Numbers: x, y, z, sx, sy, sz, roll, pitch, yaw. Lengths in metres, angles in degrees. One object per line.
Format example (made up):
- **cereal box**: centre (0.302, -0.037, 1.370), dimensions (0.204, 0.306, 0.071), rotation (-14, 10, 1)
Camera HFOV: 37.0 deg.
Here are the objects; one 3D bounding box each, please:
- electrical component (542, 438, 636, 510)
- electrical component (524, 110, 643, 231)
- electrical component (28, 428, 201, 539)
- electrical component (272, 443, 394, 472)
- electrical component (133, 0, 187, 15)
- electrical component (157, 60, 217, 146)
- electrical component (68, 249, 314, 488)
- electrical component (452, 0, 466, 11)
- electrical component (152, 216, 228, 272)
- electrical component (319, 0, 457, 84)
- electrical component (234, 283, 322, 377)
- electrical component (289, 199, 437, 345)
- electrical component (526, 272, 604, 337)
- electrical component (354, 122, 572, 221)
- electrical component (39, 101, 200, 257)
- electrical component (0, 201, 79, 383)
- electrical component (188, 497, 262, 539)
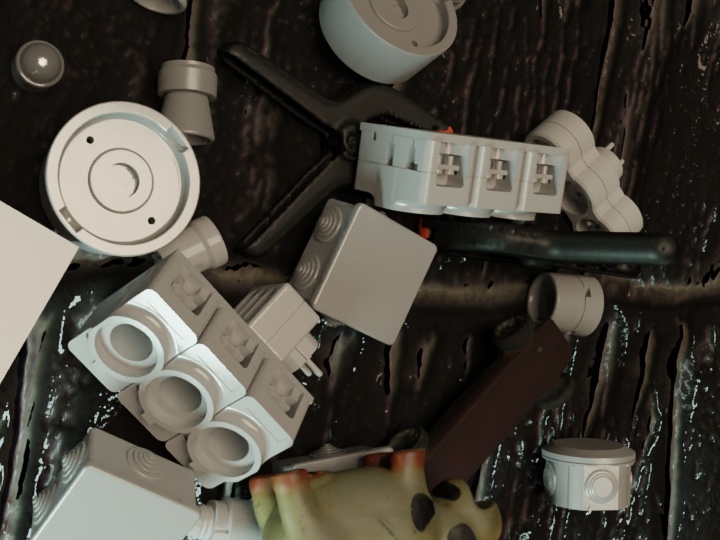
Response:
- **electrical component**: centre (0.199, 0.177, 0.939), dimensions (0.080, 0.080, 0.051), rotation (0, 91, -28)
- **electrical component**: centre (0.214, -0.087, 0.981), dimensions (0.074, 0.052, 0.138), rotation (-41, 105, -24)
- **electrical component**: centre (-0.169, 0.166, 0.740), dimensions (0.100, 0.048, 0.099), rotation (30, 110, -23)
- **electrical component**: centre (-0.019, 0.186, 0.839), dimensions (0.100, 0.048, 0.099), rotation (-5, 89, -28)
- **electrical component**: centre (-0.144, -0.231, 0.808), dimensions (0.044, 0.044, 0.065), rotation (20, 73, -25)
- **electrical component**: centre (-0.130, -0.124, 0.805), dimensions (0.045, 0.045, 0.055), rotation (5, 84, -28)
- **electrical component**: centre (-0.119, 0.075, 0.761), dimensions (0.150, 0.089, 0.061), rotation (50, 29, -16)
- **electrical component**: centre (0.073, -0.240, 0.911), dimensions (0.048, 0.062, 0.048), rotation (2, 85, -28)
- **electrical component**: centre (-0.128, -0.013, 0.802), dimensions (0.046, 0.040, 0.040), rotation (-28, 99, -21)
- **electrical component**: centre (0.018, -0.202, 0.875), dimensions (0.108, 0.060, 0.108), rotation (16, 57, -26)
- **electrical component**: centre (-0.058, 0.054, 0.818), dimensions (0.076, 0.066, 0.047), rotation (49, 67, -17)
- **electrical component**: centre (0.000, 0.000, 0.847), dimensions (0.100, 0.048, 0.099), rotation (28, 86, -37)
- **electrical component**: centre (0.181, 0.029, 0.954), dimensions (0.047, 0.055, 0.055), rotation (8, 83, -24)
- **electrical component**: centre (0.082, -0.076, 0.860), dimensions (0.150, 0.089, 0.061), rotation (1, 100, -36)
- **electrical component**: centre (-0.175, -0.061, 0.767), dimensions (0.108, 0.060, 0.108), rotation (2, 85, -28)
- **electrical component**: centre (-0.297, -0.015, 0.699), dimensions (0.186, 0.060, 0.105), rotation (33, 72, -22)
- **electrical component**: centre (-0.103, 0.189, 0.799), dimensions (0.078, 0.040, 0.040), rotation (14, 80, -26)
